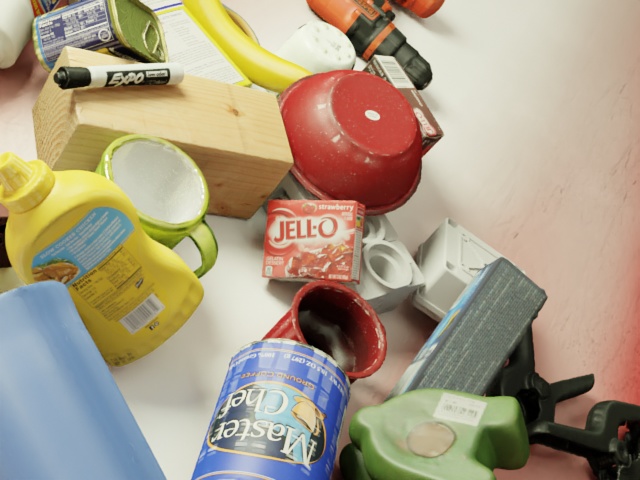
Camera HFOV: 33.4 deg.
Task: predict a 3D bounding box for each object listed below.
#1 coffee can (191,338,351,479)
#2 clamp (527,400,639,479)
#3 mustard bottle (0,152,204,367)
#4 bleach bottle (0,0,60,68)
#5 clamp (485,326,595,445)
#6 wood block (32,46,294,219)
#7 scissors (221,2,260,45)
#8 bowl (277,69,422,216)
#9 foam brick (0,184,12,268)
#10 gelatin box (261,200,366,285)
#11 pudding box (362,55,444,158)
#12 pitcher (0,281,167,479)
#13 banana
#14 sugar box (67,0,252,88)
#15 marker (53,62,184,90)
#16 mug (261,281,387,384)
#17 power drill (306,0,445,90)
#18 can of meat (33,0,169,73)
[{"bbox_3d":[-0.038,0.160,0.811,0.102,0.103,0.140,31,42,-14],"label":"coffee can"},{"bbox_3d":[0.279,0.210,1.056,0.164,0.036,0.209,59,40,-6],"label":"clamp"},{"bbox_3d":[-0.172,0.006,0.782,0.191,0.096,0.058,54,-4,-39],"label":"mustard bottle"},{"bbox_3d":[-0.268,-0.237,0.979,0.068,0.103,0.250,17,54,-3],"label":"bleach bottle"},{"bbox_3d":[0.218,0.153,1.068,0.120,0.039,0.171,36,49,-7],"label":"clamp"},{"bbox_3d":[-0.139,-0.091,0.951,0.205,0.090,0.091,8,51,-33],"label":"wood block"},{"bbox_3d":[-0.141,-0.266,1.149,0.202,0.016,0.096,50,42,8],"label":"scissors"},{"bbox_3d":[0.039,-0.106,1.014,0.162,0.055,0.162,12,58,-21],"label":"bowl"},{"bbox_3d":[-0.252,-0.018,0.811,0.052,0.078,0.051,-2,60,-38],"label":"foam brick"},{"bbox_3d":[-0.006,0.001,0.964,0.030,0.089,0.073,19,74,-67],"label":"gelatin box"},{"bbox_3d":[0.071,-0.128,1.146,0.039,0.090,0.113,-7,60,-43],"label":"pudding box"},{"bbox_3d":[-0.165,0.158,0.707,0.149,0.145,0.243,-27,79,-34],"label":"pitcher"},{"bbox_3d":[-0.082,-0.209,1.086,0.198,0.070,0.037,51,32,5],"label":"banana"},{"bbox_3d":[-0.158,-0.194,1.055,0.176,0.048,0.093,48,42,10],"label":"sugar box"},{"bbox_3d":[-0.165,-0.136,0.882,0.120,0.020,0.020,-11,64,-43],"label":"marker"},{"bbox_3d":[0.006,0.093,0.917,0.117,0.082,0.093,-8,62,-42],"label":"mug"},{"bbox_3d":[0.090,-0.279,1.309,0.184,0.057,0.187,42,41,-2],"label":"power drill"},{"bbox_3d":[-0.195,-0.178,0.954,0.102,0.084,0.057,19,56,-72],"label":"can of meat"}]
